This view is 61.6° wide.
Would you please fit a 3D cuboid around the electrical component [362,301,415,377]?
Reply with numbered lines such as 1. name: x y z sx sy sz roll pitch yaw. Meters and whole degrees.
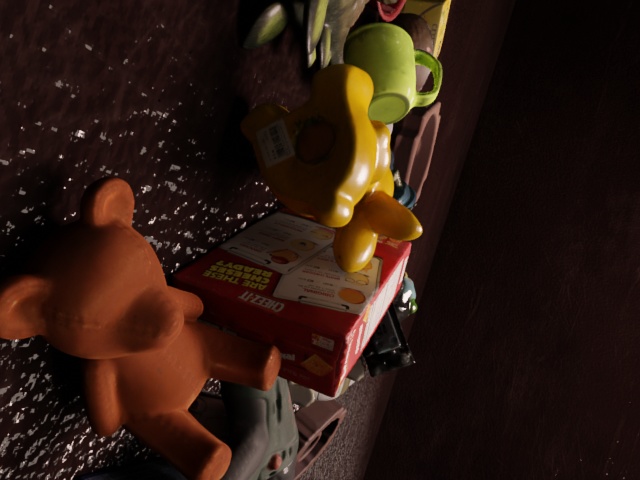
1. electrical component: 0.071 0.104 0.670 0.134 0.058 0.115 42 27 -85

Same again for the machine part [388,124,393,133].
1. machine part: 0.031 -0.120 0.669 0.243 0.079 0.079 -48 151 -50

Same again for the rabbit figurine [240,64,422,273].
1. rabbit figurine: 0.032 -0.060 0.504 0.122 0.162 0.173 -32 165 14

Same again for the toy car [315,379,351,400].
1. toy car: 0.001 0.203 0.855 0.161 0.103 0.109 -21 126 -71

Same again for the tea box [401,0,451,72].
1. tea box: 0.158 -0.328 0.833 0.170 0.068 0.098 -62 162 -57

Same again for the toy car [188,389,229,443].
1. toy car: -0.109 0.207 0.596 0.201 0.056 0.073 51 58 -70

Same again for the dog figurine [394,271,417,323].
1. dog figurine: 0.105 0.135 0.999 0.219 0.192 0.108 54 48 -50

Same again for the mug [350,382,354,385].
1. mug: 0.013 0.254 0.996 0.107 0.081 0.109 -11 125 -56

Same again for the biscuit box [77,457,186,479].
1. biscuit box: -0.151 0.245 0.496 0.059 0.063 0.202 -68 162 -10

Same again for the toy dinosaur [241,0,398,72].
1. toy dinosaur: 0.002 -0.258 0.399 0.470 0.105 0.198 78 34 -59

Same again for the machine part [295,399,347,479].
1. machine part: -0.031 0.334 0.897 0.179 0.056 0.179 -44 157 -24

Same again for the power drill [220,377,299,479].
1. power drill: -0.071 0.229 0.494 0.207 0.086 0.231 -51 146 -55

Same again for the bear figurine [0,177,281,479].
1. bear figurine: -0.107 0.065 0.352 0.120 0.132 0.195 -59 164 -33

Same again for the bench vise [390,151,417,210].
1. bench vise: 0.088 -0.032 0.823 0.224 0.129 0.240 -83 158 -57

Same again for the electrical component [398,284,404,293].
1. electrical component: 0.081 0.094 0.809 0.102 0.045 0.078 -52 162 5

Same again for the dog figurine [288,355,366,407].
1. dog figurine: -0.022 0.161 0.727 0.190 0.172 0.121 88 -5 -74

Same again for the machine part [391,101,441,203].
1. machine part: 0.147 -0.154 0.979 0.201 0.087 0.201 -46 147 -56
